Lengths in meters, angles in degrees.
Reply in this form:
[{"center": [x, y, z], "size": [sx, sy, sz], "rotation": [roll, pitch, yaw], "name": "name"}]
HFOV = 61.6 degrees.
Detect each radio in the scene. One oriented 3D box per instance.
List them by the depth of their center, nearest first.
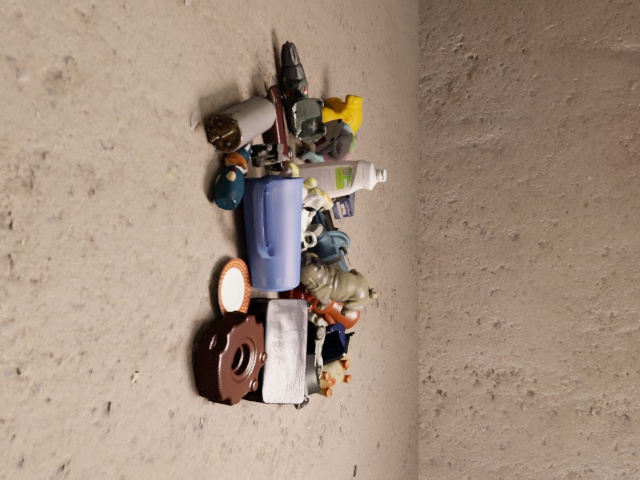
[{"center": [-0.096, 0.238, 1.167], "size": [0.131, 0.073, 0.229], "rotation": [12, 75, -46], "name": "radio"}]

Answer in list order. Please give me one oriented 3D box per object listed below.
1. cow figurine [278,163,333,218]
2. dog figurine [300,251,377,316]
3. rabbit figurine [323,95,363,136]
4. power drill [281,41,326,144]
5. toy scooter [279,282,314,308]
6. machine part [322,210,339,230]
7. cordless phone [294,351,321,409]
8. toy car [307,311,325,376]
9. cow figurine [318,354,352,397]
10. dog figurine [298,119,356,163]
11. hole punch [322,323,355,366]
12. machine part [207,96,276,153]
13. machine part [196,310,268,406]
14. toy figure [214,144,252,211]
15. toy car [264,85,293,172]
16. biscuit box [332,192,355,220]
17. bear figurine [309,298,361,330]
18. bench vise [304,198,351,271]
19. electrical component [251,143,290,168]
[{"center": [-0.045, -0.103, 1.286], "size": [0.167, 0.098, 0.068], "rotation": [34, 23, -40], "name": "cow figurine"}, {"center": [0.033, 0.094, 1.258], "size": [0.190, 0.172, 0.121], "rotation": [53, 34, -58], "name": "dog figurine"}, {"center": [0.039, -0.352, 1.602], "size": [0.173, 0.122, 0.162], "rotation": [-21, 119, -54], "name": "rabbit figurine"}, {"center": [-0.050, -0.339, 1.291], "size": [0.207, 0.086, 0.231], "rotation": [-120, -161, -52], "name": "power drill"}, {"center": [-0.052, 0.126, 1.343], "size": [0.183, 0.075, 0.135], "rotation": [38, 55, -61], "name": "toy scooter"}, {"center": [0.022, -0.074, 1.608], "size": [0.084, 0.039, 0.138], "rotation": [-82, 158, -48], "name": "machine part"}, {"center": [-0.083, 0.347, 1.272], "size": [0.184, 0.089, 0.146], "rotation": [-29, 118, -55], "name": "cordless phone"}, {"center": [-0.028, 0.274, 1.364], "size": [0.056, 0.074, 0.201], "rotation": [-29, 127, -58], "name": "toy car"}, {"center": [0.022, 0.363, 1.500], "size": [0.195, 0.127, 0.085], "rotation": [-20, 107, -54], "name": "cow figurine"}, {"center": [0.048, -0.220, 1.499], "size": [0.219, 0.192, 0.108], "rotation": [41, 44, -44], "name": "dog figurine"}, {"center": [0.013, 0.268, 1.448], "size": [0.092, 0.142, 0.116], "rotation": [58, 17, -11], "name": "hole punch"}, {"center": [-0.155, -0.234, 1.075], "size": [0.243, 0.079, 0.079], "rotation": [-56, 141, -58], "name": "machine part"}, {"center": [-0.165, 0.224, 1.024], "size": [0.179, 0.056, 0.179], "rotation": [-26, 119, -61], "name": "machine part"}, {"center": [-0.169, -0.131, 1.057], "size": [0.057, 0.064, 0.154], "rotation": [28, 52, -27], "name": "toy figure"}, {"center": [-0.105, -0.255, 1.246], "size": [0.089, 0.053, 0.201], "rotation": [-56, 145, -54], "name": "toy car"}, {"center": [0.073, -0.134, 1.654], "size": [0.203, 0.059, 0.062], "rotation": [-77, 154, -63], "name": "biscuit box"}, {"center": [0.021, 0.179, 1.521], "size": [0.195, 0.132, 0.120], "rotation": [32, 91, -33], "name": "bear figurine"}, {"center": [0.006, -0.009, 1.454], "size": [0.223, 0.129, 0.241], "rotation": [42, 25, -45], "name": "bench vise"}, {"center": [-0.116, -0.184, 1.161], "size": [0.078, 0.102, 0.045], "rotation": [-15, 98, -46], "name": "electrical component"}]
